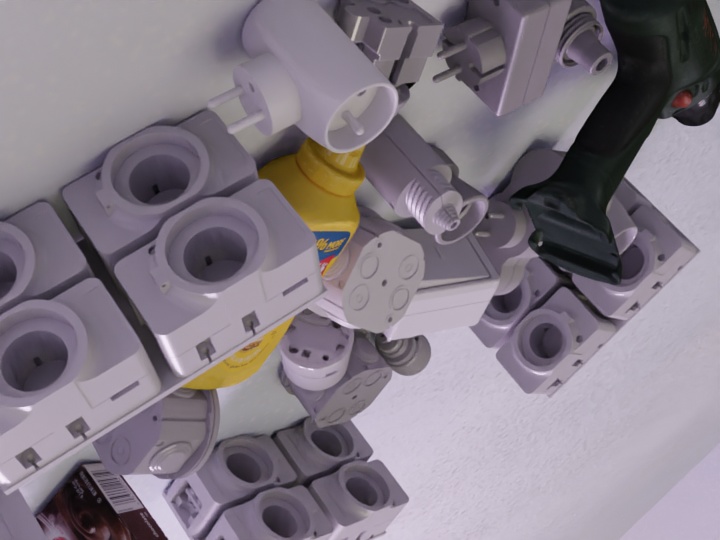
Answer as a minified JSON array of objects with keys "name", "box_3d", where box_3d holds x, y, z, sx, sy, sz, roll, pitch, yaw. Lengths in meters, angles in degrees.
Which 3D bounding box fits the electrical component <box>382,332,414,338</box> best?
[{"name":"electrical component","box_3d":[0.036,0.034,0.856,0.048,0.048,0.062,-41,161,3]}]

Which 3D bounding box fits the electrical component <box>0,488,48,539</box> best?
[{"name":"electrical component","box_3d":[-0.248,0.192,0.663,0.109,0.108,0.056,-19,145,-35]}]

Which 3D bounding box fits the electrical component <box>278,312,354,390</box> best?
[{"name":"electrical component","box_3d":[-0.033,0.057,0.792,0.055,0.055,0.047,-30,156,-18]}]

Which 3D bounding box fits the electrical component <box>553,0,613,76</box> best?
[{"name":"electrical component","box_3d":[0.130,-0.146,0.668,0.048,0.062,0.048,-30,152,-17]}]

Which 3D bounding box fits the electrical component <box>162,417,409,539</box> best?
[{"name":"electrical component","box_3d":[-0.057,0.191,0.915,0.186,0.105,0.060,-8,140,-47]}]

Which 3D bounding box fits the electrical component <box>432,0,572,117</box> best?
[{"name":"electrical component","box_3d":[0.075,-0.132,0.636,0.076,0.047,0.083,-28,152,-22]}]

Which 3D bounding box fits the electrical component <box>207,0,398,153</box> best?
[{"name":"electrical component","box_3d":[-0.035,-0.090,0.525,0.079,0.077,0.043,-29,153,-19]}]

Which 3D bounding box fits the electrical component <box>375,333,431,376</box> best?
[{"name":"electrical component","box_3d":[0.032,0.063,0.900,0.040,0.040,0.078,-42,154,5]}]

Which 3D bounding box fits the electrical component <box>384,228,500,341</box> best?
[{"name":"electrical component","box_3d":[0.057,0.004,0.795,0.096,0.061,0.061,-9,143,-27]}]

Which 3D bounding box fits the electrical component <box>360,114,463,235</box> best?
[{"name":"electrical component","box_3d":[0.034,-0.055,0.668,0.043,0.081,0.043,-30,153,-18]}]

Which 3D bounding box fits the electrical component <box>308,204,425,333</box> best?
[{"name":"electrical component","box_3d":[0.000,0.000,0.722,0.080,0.051,0.080,-21,124,-36]}]

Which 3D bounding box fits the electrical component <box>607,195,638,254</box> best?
[{"name":"electrical component","box_3d":[0.185,-0.054,0.870,0.043,0.077,0.079,-34,154,-10]}]

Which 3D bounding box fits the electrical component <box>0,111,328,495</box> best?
[{"name":"electrical component","box_3d":[-0.124,0.009,0.535,0.186,0.105,0.060,-32,153,-15]}]

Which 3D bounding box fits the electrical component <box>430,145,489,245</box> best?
[{"name":"electrical component","box_3d":[0.053,-0.051,0.728,0.045,0.055,0.045,-30,153,-18]}]

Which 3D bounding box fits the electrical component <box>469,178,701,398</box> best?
[{"name":"electrical component","box_3d":[0.186,0.010,0.942,0.186,0.105,0.060,-48,153,17]}]

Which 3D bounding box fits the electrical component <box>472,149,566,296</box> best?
[{"name":"electrical component","box_3d":[0.115,-0.035,0.837,0.074,0.052,0.138,-2,136,-51]}]

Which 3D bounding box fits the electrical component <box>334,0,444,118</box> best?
[{"name":"electrical component","box_3d":[0.010,-0.115,0.582,0.066,0.048,0.055,-14,137,-41]}]

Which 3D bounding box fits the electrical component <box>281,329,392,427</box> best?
[{"name":"electrical component","box_3d":[-0.018,0.083,0.854,0.080,0.051,0.080,-30,153,-18]}]

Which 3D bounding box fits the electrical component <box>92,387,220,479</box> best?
[{"name":"electrical component","box_3d":[-0.133,0.094,0.692,0.051,0.080,0.080,12,125,-51]}]
